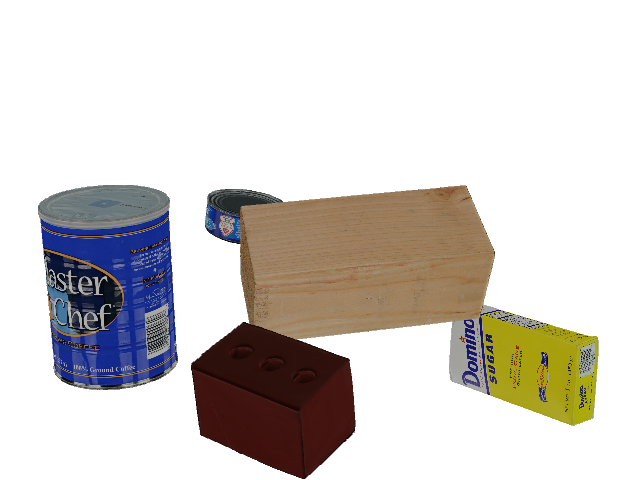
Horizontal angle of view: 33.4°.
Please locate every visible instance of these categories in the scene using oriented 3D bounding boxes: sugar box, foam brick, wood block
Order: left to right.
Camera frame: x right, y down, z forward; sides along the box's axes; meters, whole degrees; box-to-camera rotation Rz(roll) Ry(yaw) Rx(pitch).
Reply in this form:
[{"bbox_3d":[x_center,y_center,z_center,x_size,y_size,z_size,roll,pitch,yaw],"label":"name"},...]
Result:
[{"bbox_3d":[-0.027,0.090,0.607,0.078,0.051,0.052,16,34,30],"label":"foam brick"},{"bbox_3d":[0.036,0.021,0.945,0.206,0.090,0.091,-6,45,-10],"label":"wood block"},{"bbox_3d":[0.221,0.133,1.183,0.048,0.093,0.177,-9,15,-43],"label":"sugar box"}]

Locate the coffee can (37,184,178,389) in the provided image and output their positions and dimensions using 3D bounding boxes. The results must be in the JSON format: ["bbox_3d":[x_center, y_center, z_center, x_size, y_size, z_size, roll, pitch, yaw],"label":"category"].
[{"bbox_3d":[-0.170,0.035,0.863,0.103,0.140,0.103,-1,18,0],"label":"coffee can"}]

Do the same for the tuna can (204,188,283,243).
[{"bbox_3d":[-0.080,-0.025,1.133,0.086,0.034,0.086,8,20,-3],"label":"tuna can"}]
